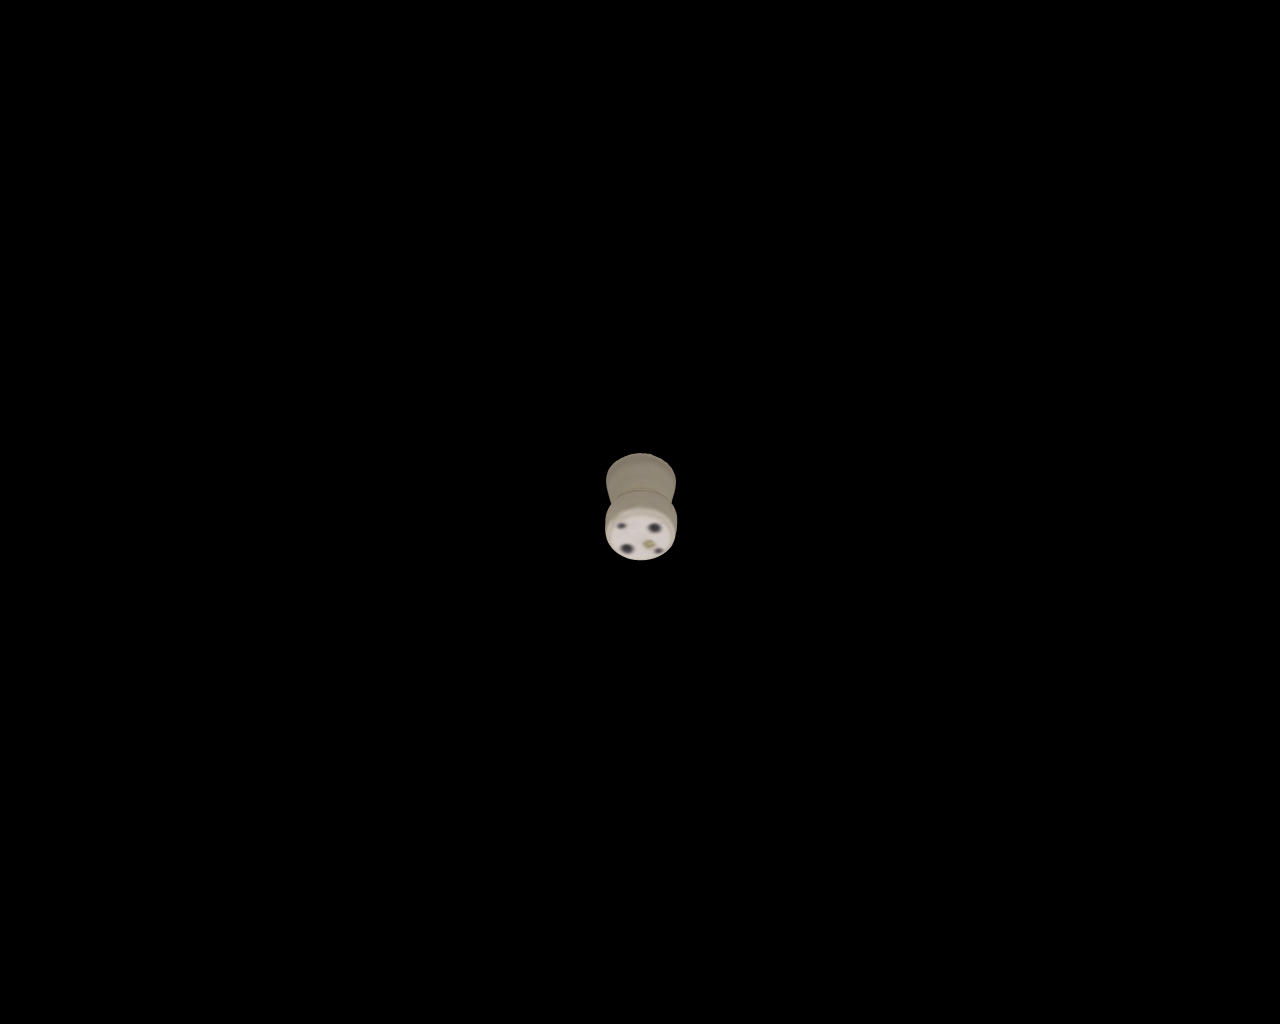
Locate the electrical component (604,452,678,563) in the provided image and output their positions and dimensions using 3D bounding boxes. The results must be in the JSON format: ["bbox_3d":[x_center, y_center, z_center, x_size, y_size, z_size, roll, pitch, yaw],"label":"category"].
[{"bbox_3d":[0.001,-0.003,0.650,0.045,0.044,0.055,0,41,0],"label":"electrical component"}]
